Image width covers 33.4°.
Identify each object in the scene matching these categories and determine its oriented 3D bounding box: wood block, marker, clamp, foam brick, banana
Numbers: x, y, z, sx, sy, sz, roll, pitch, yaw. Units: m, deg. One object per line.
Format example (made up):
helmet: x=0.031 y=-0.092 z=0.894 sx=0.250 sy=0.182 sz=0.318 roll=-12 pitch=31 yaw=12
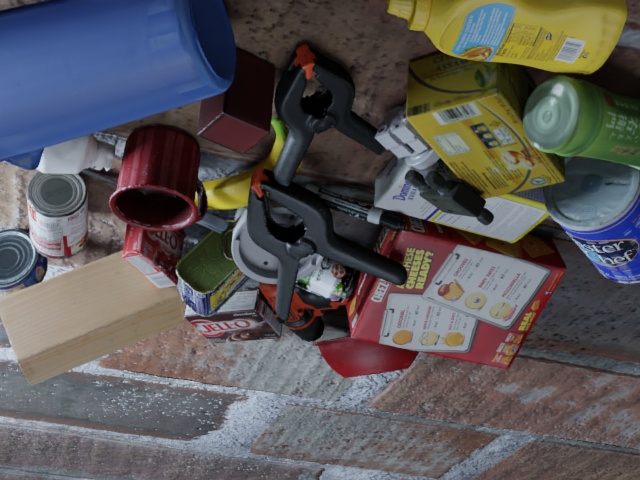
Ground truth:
wood block: x=-0.282 y=0.090 z=1.325 sx=0.206 sy=0.091 sz=0.090 roll=-22 pitch=156 yaw=-14
marker: x=0.039 y=-0.035 z=1.183 sx=0.121 sy=0.020 sz=0.020 roll=20 pitch=155 yaw=16
clamp: x=-0.008 y=0.001 z=1.162 sx=0.165 sy=0.036 sz=0.210 roll=-14 pitch=130 yaw=17
foam brick: x=-0.079 y=-0.131 z=1.008 sx=0.051 sy=0.078 sz=0.053 roll=20 pitch=149 yaw=-29
clamp: x=-0.009 y=-0.117 z=1.045 sx=0.120 sy=0.039 sz=0.171 roll=-28 pitch=141 yaw=2
banana: x=-0.074 y=-0.072 z=1.161 sx=0.069 sy=0.037 sz=0.198 roll=43 pitch=136 yaw=-13

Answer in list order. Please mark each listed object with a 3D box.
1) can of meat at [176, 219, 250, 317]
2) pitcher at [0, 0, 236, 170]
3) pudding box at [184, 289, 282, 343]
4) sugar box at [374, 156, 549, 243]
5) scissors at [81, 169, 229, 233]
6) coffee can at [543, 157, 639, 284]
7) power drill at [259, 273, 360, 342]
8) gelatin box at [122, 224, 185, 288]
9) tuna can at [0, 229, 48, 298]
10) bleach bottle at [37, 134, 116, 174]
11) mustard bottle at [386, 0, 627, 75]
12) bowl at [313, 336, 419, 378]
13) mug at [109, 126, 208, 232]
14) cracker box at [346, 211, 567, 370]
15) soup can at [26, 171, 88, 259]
can of meat: x=-0.124 y=0.036 z=1.294 sx=0.057 sy=0.102 sz=0.084 roll=39 pitch=158 yaw=14
pitcher: x=-0.205 y=-0.164 z=0.927 sx=0.243 sy=0.145 sz=0.149 roll=-11 pitch=160 yaw=18
pudding box: x=-0.119 y=0.107 z=1.480 sx=0.114 sy=0.039 sz=0.090 roll=-8 pitch=149 yaw=19
sugar box: x=0.157 y=-0.052 z=1.160 sx=0.176 sy=0.048 sz=0.093 roll=17 pitch=148 yaw=-16
scissors: x=-0.186 y=-0.047 z=1.199 sx=0.201 sy=0.016 sz=0.096 roll=24 pitch=175 yaw=-32
coffee can: x=0.310 y=-0.028 z=1.126 sx=0.103 sy=0.103 sz=0.140 roll=-15 pitch=146 yaw=29
power drill: x=0.030 y=0.084 z=1.404 sx=0.188 sy=0.057 sz=0.184 roll=-7 pitch=152 yaw=16
gelatin box: x=-0.197 y=0.005 z=1.270 sx=0.030 sy=0.073 sz=0.089 roll=-9 pitch=148 yaw=21
tuna can: x=-0.383 y=0.029 z=1.320 sx=0.086 sy=0.086 sz=0.034 roll=0 pitch=150 yaw=6
bleach bottle: x=-0.325 y=-0.121 z=1.069 sx=0.250 sy=0.068 sz=0.103 roll=16 pitch=150 yaw=-26
mustard bottle: x=0.151 y=-0.188 z=0.899 sx=0.191 sy=0.058 sz=0.096 roll=6 pitch=156 yaw=-6
bowl: x=0.073 y=0.157 z=1.473 sx=0.162 sy=0.055 sz=0.162 roll=-8 pitch=173 yaw=-1
mug: x=-0.163 y=-0.062 z=1.136 sx=0.093 sy=0.081 sz=0.117 roll=-21 pitch=142 yaw=37
cracker box: x=0.158 y=0.056 z=1.271 sx=0.213 sy=0.072 sz=0.164 roll=13 pitch=122 yaw=-16
soup can: x=-0.300 y=-0.030 z=1.222 sx=0.068 sy=0.068 sz=0.102 roll=8 pitch=150 yaw=-8
